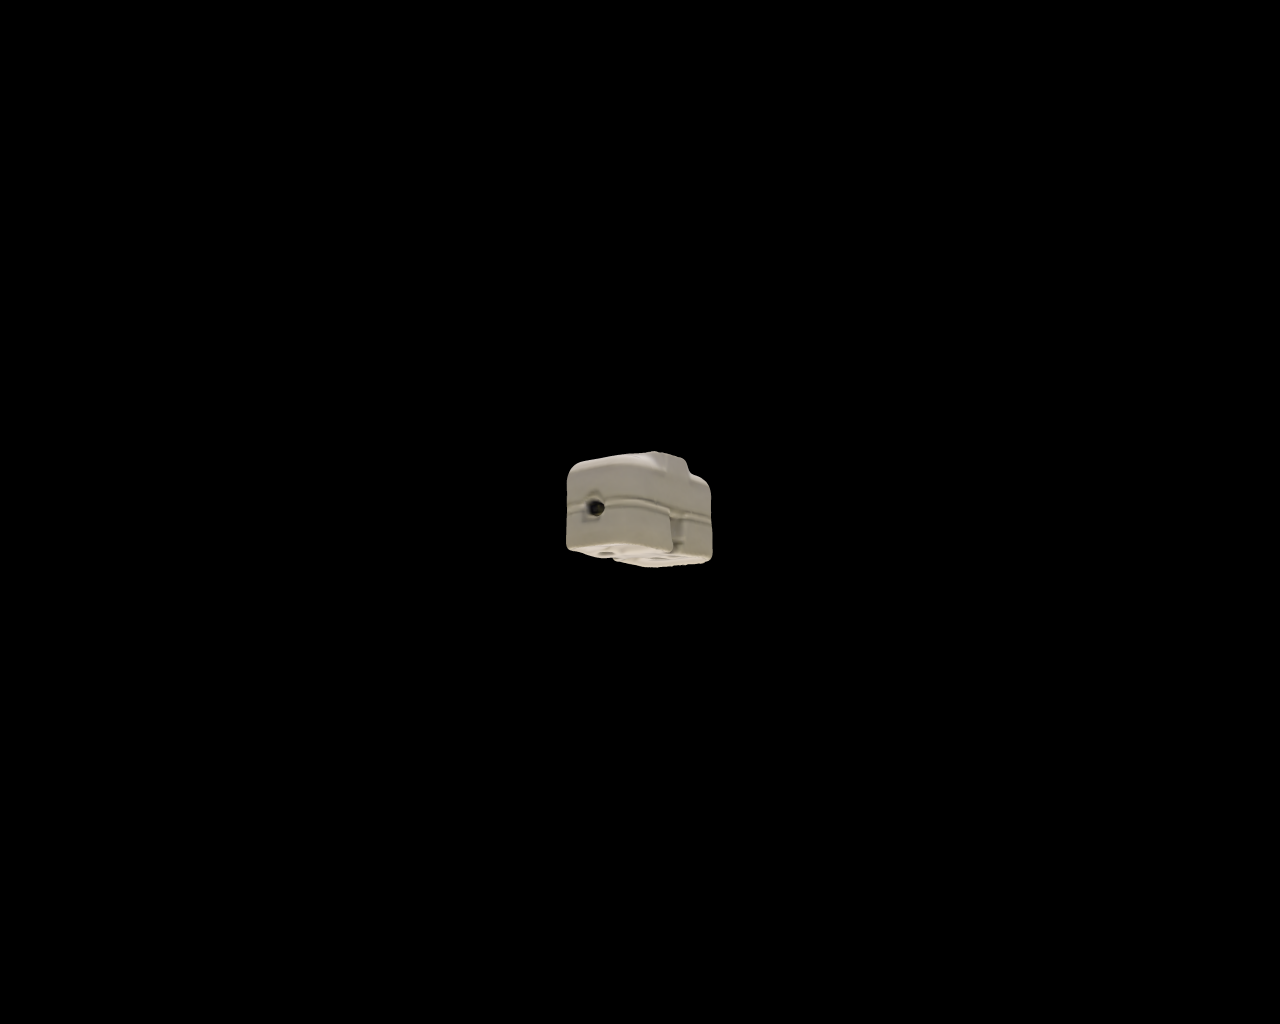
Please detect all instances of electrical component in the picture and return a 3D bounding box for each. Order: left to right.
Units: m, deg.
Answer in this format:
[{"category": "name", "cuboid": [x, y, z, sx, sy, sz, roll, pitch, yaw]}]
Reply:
[{"category": "electrical component", "cuboid": [0.001, -0.003, 0.650, 0.053, 0.059, 0.095, -8, -14, 35]}]
